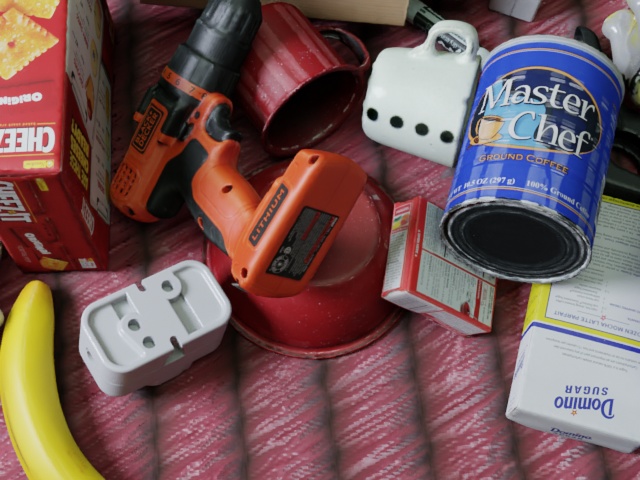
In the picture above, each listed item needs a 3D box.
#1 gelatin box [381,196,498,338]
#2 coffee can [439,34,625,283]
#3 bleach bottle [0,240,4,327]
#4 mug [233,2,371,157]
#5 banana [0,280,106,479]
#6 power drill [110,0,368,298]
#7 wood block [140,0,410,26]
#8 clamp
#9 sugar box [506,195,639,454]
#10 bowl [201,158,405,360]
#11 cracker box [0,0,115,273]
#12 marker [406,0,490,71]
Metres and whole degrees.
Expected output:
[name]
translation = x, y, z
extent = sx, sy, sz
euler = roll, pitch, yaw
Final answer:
[gelatin box]
translation = 0.087, 0.020, 0.757
extent = 0.089, 0.030, 0.073
euler = 26, 62, -33
[coffee can]
translation = 0.148, -0.055, 0.738
extent = 0.103, 0.103, 0.140
euler = 17, 63, 3
[bleach bottle]
translation = -0.263, -0.021, 0.752
extent = 0.102, 0.068, 0.251
euler = -12, 71, -8
[mug]
translation = -0.017, -0.128, 0.804
extent = 0.117, 0.093, 0.081
euler = -29, 67, -21
[banana]
translation = -0.175, 0.120, 0.714
extent = 0.069, 0.037, 0.198
euler = -20, 70, -35
[power drill]
translation = -0.053, -0.063, 0.718
extent = 0.188, 0.057, 0.184
euler = 41, 109, 40
[wood block]
translation = -0.032, -0.230, 0.804
extent = 0.206, 0.091, 0.090
euler = 4, 67, -1
[clamp]
translation = 0.204, -0.084, 0.829
extent = 0.120, 0.039, 0.171
euler = -27, 65, -8
[sugar box]
translation = 0.196, 0.055, 0.765
extent = 0.093, 0.048, 0.176
euler = 15, 70, 4
[bowl]
translation = -0.005, 0.001, 0.766
extent = 0.162, 0.055, 0.162
euler = 2, 66, -4
[cracker box]
translation = -0.190, -0.104, 0.737
extent = 0.072, 0.164, 0.213
euler = -2, 67, -1
[marker]
translation = 0.111, -0.155, 0.845
extent = 0.020, 0.020, 0.121
euler = -37, 59, -18
